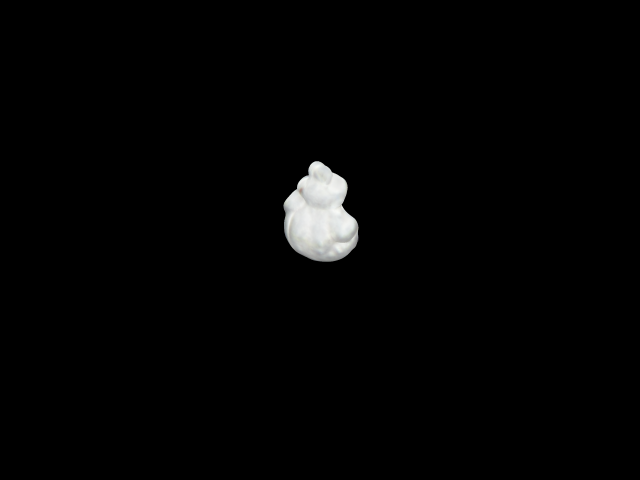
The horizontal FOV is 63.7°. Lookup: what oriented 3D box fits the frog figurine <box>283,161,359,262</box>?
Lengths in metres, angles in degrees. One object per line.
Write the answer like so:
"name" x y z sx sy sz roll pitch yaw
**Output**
"frog figurine" 0.003 -0.043 0.850 0.139 0.124 0.156 39 -26 24
